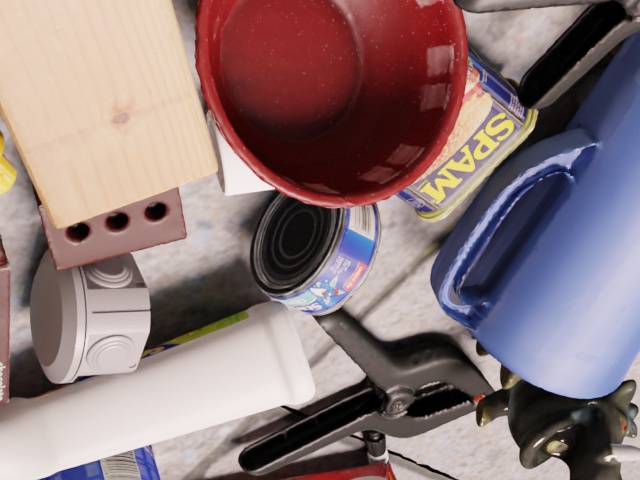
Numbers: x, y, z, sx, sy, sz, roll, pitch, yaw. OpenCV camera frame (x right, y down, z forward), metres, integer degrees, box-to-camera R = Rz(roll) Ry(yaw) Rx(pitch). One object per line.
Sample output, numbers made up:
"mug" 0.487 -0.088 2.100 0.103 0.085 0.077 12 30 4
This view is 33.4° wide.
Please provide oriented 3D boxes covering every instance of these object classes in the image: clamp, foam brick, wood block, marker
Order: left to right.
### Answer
"wood block" -0.121 -0.118 0.490 0.090 0.090 0.206 -20 135 -9
"foam brick" -0.119 -0.025 0.601 0.078 0.051 0.053 -16 135 -13
"marker" 0.051 0.196 0.907 0.020 0.020 0.121 -19 135 -9
"clamp" 0.051 0.108 0.814 0.209 0.036 0.165 -2 129 -27
"clamp" 0.163 -0.128 0.566 0.171 0.039 0.120 -17 155 13

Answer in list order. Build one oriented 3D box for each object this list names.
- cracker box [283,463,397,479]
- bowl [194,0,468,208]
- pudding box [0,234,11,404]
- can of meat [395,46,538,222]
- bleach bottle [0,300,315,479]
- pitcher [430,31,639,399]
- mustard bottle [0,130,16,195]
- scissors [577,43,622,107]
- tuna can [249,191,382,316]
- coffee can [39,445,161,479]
"cracker box" -0.022 0.265 0.809 0.213 0.164 0.072 -6 132 -17
"bowl" -0.002 -0.097 0.560 0.161 0.055 0.162 -1 92 -30
"pudding box" -0.230 0.052 0.626 0.089 0.039 0.114 -5 131 -22
"can of meat" 0.066 -0.073 0.646 0.083 0.057 0.102 30 112 -39
"bleach bottle" -0.134 0.109 0.687 0.250 0.103 0.068 -19 90 -8
"pitcher" 0.187 -0.024 0.684 0.149 0.145 0.243 -38 158 -52
"mustard bottle" -0.217 -0.078 0.501 0.096 0.058 0.191 -37 135 10
"scissors" 0.260 -0.141 0.704 0.201 0.016 0.096 -26 139 -2
"tuna can" -0.004 0.001 0.656 0.033 0.086 0.086 26 115 -37
"coffee can" -0.149 0.210 0.736 0.102 0.140 0.103 -14 134 -15
